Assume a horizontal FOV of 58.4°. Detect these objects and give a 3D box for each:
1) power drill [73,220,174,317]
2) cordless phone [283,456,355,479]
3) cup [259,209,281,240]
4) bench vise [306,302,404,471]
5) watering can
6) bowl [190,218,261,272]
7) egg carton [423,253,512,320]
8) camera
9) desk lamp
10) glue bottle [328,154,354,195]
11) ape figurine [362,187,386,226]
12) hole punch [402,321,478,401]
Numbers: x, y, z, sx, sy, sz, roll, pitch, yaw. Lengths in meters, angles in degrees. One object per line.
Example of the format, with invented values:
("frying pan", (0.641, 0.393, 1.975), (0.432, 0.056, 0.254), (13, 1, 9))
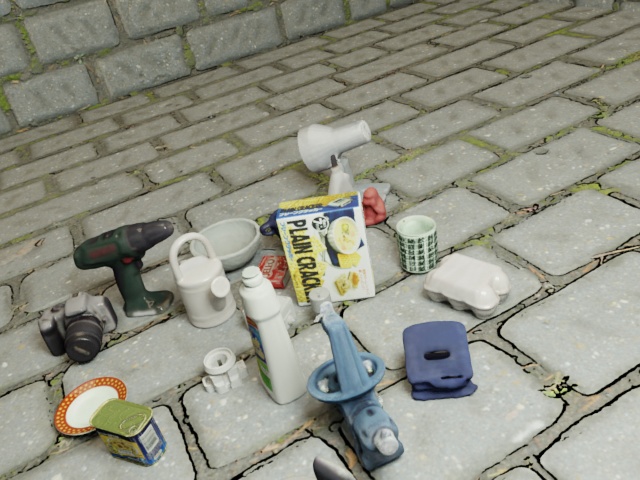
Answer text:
("power drill", (-0.387, 0.058, 1.203), (0.229, 0.209, 0.075), (-7, 33, 8))
("cordless phone", (0.003, 0.310, 0.708), (0.147, 0.185, 0.094), (12, 40, 33))
("cup", (-0.076, -0.015, 1.318), (0.118, 0.095, 0.091), (-22, 34, -14))
("bench vise", (0.059, 0.201, 0.824), (0.122, 0.220, 0.206), (-32, 37, -28))
("watering can", (-0.234, 0.074, 1.141), (0.172, 0.194, 0.101), (8, 38, 28))
("bowl", (-0.210, 0.023, 1.324), (0.167, 0.075, 0.167), (-9, 33, 6))
("egg carton", (0.275, 0.084, 1.071), (0.149, 0.069, 0.107), (18, 44, 39))
("camera", (-0.494, 0.179, 1.154), (0.143, 0.101, 0.136), (-17, 33, -8))
("desk lamp", (0.061, -0.197, 1.440), (0.202, 0.214, 0.118), (0, 35, 19))
("glue bottle", (0.047, -0.126, 1.374), (0.078, 0.173, 0.037), (-34, 38, -30))
("ape figurine", (0.122, -0.083, 1.358), (0.076, 0.092, 0.077), (-33, 38, -29))
("hole punch", (0.190, 0.191, 0.915), (0.108, 0.091, 0.101), (-8, 33, 7))
